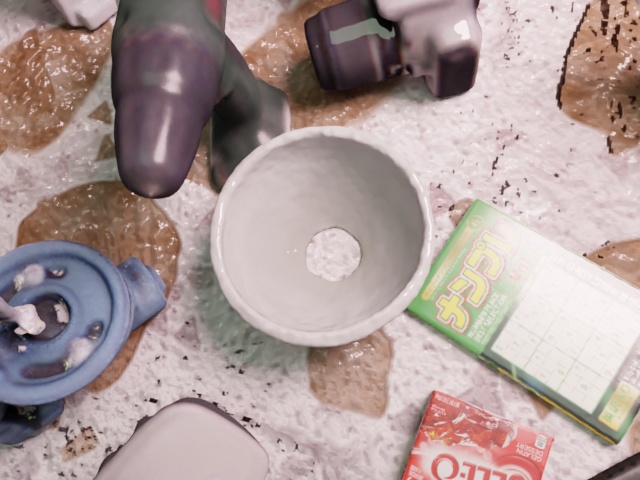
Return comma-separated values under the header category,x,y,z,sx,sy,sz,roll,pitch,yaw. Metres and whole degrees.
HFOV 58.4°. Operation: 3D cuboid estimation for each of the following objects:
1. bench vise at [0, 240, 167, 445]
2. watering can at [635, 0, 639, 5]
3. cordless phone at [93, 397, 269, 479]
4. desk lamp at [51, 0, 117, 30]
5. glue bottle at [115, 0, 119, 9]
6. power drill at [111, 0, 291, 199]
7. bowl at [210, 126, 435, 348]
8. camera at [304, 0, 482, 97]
category,x,y,z,sx,sy,sz,roll,pitch,yaw
bench vise,-0.220,0.082,0.387,0.121,0.220,0.207,31,83,16
watering can,0.300,-0.149,0.368,0.172,0.194,0.101,-9,74,8
cordless phone,-0.120,0.173,0.364,0.094,0.185,0.148,36,84,17
desk lamp,-0.263,-0.285,0.493,0.203,0.214,0.117,-40,72,-2
glue bottle,-0.141,-0.196,0.470,0.037,0.173,0.078,22,81,15
power drill,-0.079,-0.111,0.418,0.075,0.208,0.229,-7,75,9
bowl,0.004,0.002,0.444,0.167,0.075,0.167,-2,75,10
camera,0.054,-0.190,0.472,0.136,0.101,0.143,-15,74,6
